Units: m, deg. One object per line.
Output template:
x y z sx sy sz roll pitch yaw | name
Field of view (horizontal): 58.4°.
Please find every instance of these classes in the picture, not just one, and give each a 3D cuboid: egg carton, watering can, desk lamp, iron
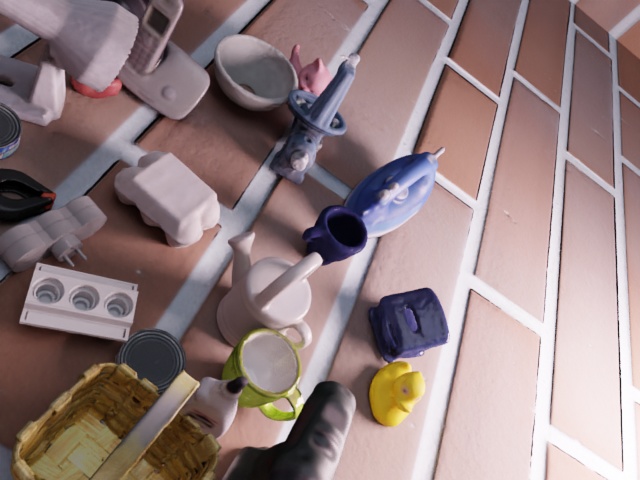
-0.224 -0.061 0.853 0.150 0.069 0.107 41 47 -3 | egg carton
-0.068 0.069 0.785 0.173 0.193 0.101 36 47 -8 | watering can
-0.374 -0.259 0.787 0.204 0.213 0.118 13 54 -26 | desk lamp
0.138 -0.092 1.066 0.118 0.141 0.259 49 47 4 | iron

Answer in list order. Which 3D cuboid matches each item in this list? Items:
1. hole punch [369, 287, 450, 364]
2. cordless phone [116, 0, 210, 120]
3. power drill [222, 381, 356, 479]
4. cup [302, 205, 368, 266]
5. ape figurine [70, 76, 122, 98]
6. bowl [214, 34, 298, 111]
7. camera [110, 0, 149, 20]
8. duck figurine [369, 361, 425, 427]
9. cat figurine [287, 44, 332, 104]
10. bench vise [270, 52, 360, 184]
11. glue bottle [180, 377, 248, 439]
0.148 0.141 0.951 0.101 0.091 0.108 1 60 -33 | hole punch
-0.239 -0.299 0.924 0.148 0.184 0.094 36 47 -8 | cordless phone
-0.045 0.273 0.653 0.076 0.208 0.230 39 47 -5 | power drill
0.009 0.003 0.948 0.118 0.094 0.091 -6 64 -36 | cup
-0.347 -0.272 0.897 0.076 0.092 0.077 -14 69 -39 | ape figurine
-0.129 -0.299 1.072 0.168 0.074 0.167 17 52 -24 | bowl
-0.336 -0.428 1.003 0.143 0.100 0.137 35 47 -9 | camera
0.129 0.229 0.883 0.078 0.086 0.104 33 48 -11 | duck figurine
-0.026 -0.326 1.130 0.067 0.117 0.127 -21 73 -41 | cat figurine
0.007 -0.209 1.003 0.122 0.219 0.207 13 54 -26 | bench vise
-0.125 0.192 0.679 0.078 0.172 0.037 30 48 -13 | glue bottle
